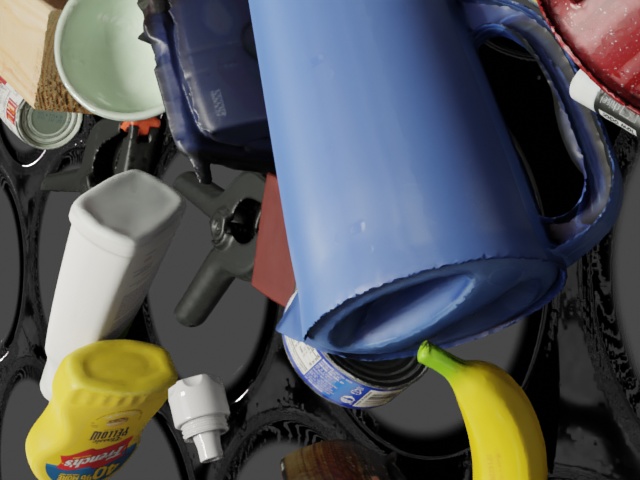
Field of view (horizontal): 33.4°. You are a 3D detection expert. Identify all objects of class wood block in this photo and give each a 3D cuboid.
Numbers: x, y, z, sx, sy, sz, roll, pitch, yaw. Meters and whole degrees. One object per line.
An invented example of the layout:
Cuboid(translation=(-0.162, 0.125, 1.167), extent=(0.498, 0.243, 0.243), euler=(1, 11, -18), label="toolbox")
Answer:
Cuboid(translation=(-0.248, -0.191, 0.979), extent=(0.206, 0.090, 0.090), euler=(38, 121, 48), label="wood block")

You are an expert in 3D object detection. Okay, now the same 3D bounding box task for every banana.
Cuboid(translation=(0.081, 0.143, 0.551), extent=(0.037, 0.069, 0.198), euler=(-71, -18, -76), label="banana")

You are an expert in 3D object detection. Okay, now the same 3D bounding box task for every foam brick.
Cuboid(translation=(-0.004, 0.001, 0.676), extent=(0.051, 0.052, 0.078), euler=(23, 108, 51), label="foam brick")

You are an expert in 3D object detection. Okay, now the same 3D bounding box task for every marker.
Cuboid(translation=(0.159, -0.042, 0.463), extent=(0.121, 0.020, 0.020), euler=(41, 123, 36), label="marker")

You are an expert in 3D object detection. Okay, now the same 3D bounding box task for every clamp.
Cuboid(translation=(-0.062, 0.004, 0.767), extent=(0.172, 0.039, 0.120), euler=(-4, 88, 57), label="clamp")
Cuboid(translation=(-0.193, -0.033, 0.949), extent=(0.210, 0.036, 0.164), euler=(-42, 58, 46), label="clamp")

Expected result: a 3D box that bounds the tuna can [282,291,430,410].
Cuboid(translation=(0.022, 0.053, 0.612), extent=(0.034, 0.085, 0.086), euler=(-48, 53, 45), label="tuna can")

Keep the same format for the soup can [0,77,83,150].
Cuboid(translation=(-0.282, -0.136, 1.046), extent=(0.102, 0.068, 0.068), euler=(38, 120, 47), label="soup can")

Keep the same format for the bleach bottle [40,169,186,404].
Cuboid(translation=(-0.190, 0.064, 0.896), extent=(0.068, 0.102, 0.251), euler=(32, 124, 9), label="bleach bottle")

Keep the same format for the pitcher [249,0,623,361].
Cuboid(translation=(0.042, -0.069, 0.563), extent=(0.145, 0.149, 0.243), euler=(125, 137, -59), label="pitcher")

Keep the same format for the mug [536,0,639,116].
Cuboid(translation=(0.138, -0.110, 0.427), extent=(0.082, 0.117, 0.093), euler=(-43, 49, 40), label="mug")

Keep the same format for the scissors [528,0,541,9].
Cuboid(translation=(0.126, -0.182, 0.488), extent=(0.202, 0.016, 0.096), euler=(-44, 64, 62), label="scissors")

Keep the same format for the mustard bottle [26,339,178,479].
Cuboid(translation=(-0.196, 0.164, 0.906), extent=(0.192, 0.096, 0.058), euler=(-57, 49, 37), label="mustard bottle")
